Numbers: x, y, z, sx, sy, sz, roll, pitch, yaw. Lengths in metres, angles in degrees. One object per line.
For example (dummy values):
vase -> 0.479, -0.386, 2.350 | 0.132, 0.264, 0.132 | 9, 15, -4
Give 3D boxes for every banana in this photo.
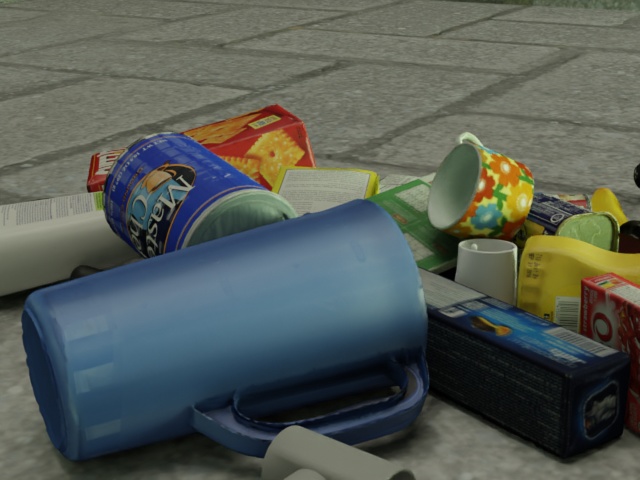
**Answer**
banana -> 0.289, -0.008, 0.979 | 0.069, 0.037, 0.198 | -40, 17, -6

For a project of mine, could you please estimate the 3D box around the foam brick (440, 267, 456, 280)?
foam brick -> 0.092, 0.022, 0.903 | 0.078, 0.051, 0.053 | -4, 20, -11

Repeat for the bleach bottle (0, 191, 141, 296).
bleach bottle -> -0.196, -0.007, 0.925 | 0.250, 0.068, 0.103 | -12, 24, -10

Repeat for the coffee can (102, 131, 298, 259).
coffee can -> -0.093, -0.014, 0.826 | 0.102, 0.103, 0.140 | -13, 30, -32

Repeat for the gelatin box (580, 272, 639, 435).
gelatin box -> 0.200, 0.075, 0.690 | 0.030, 0.089, 0.073 | -12, 22, -22

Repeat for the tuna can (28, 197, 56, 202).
tuna can -> -0.262, -0.015, 1.049 | 0.086, 0.034, 0.086 | 0, 19, 0

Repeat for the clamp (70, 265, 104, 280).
clamp -> -0.127, 0.050, 0.847 | 0.120, 0.039, 0.172 | -9, 21, -21

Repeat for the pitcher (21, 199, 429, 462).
pitcher -> -0.056, 0.066, 0.687 | 0.242, 0.145, 0.149 | -13, 4, -24

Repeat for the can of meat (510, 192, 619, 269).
can of meat -> 0.184, 0.018, 0.839 | 0.057, 0.102, 0.084 | -8, 18, -21

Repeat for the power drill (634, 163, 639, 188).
power drill -> 0.408, -0.042, 1.070 | 0.185, 0.057, 0.187 | 6, 20, 17

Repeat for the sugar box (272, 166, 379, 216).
sugar box -> -0.006, 0.001, 0.913 | 0.093, 0.048, 0.176 | 3, 39, 11

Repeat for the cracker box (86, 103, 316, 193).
cracker box -> -0.122, -0.073, 1.076 | 0.213, 0.072, 0.164 | -16, 15, -6

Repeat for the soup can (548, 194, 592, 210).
soup can -> 0.189, -0.008, 0.963 | 0.102, 0.068, 0.068 | -1, 19, 1

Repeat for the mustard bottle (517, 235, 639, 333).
mustard bottle -> 0.236, 0.051, 0.746 | 0.192, 0.096, 0.058 | 5, 19, 15

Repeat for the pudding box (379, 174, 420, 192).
pudding box -> 0.103, -0.036, 1.093 | 0.114, 0.039, 0.089 | 7, 21, 26
